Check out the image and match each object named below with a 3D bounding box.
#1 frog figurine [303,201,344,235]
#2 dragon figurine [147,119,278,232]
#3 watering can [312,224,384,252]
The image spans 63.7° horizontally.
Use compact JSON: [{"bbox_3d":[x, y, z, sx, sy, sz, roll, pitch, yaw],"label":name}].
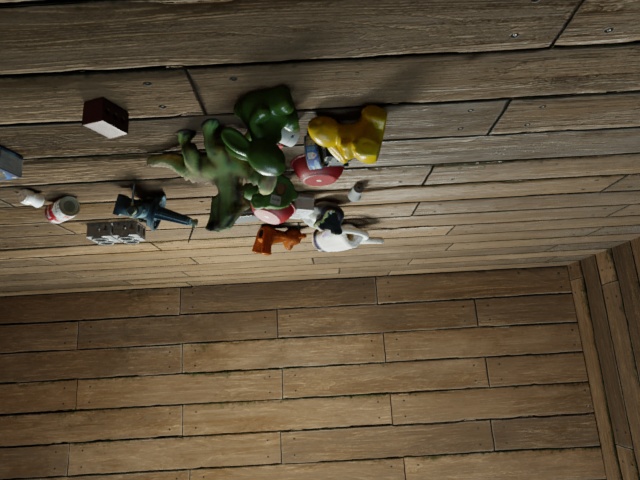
[{"bbox_3d":[0.006,-0.092,1.826,0.138,0.120,0.162,-5,-156,-25],"label":"frog figurine"},{"bbox_3d":[-0.257,-0.138,1.209,0.407,0.245,0.122,-14,166,32],"label":"dragon figurine"},{"bbox_3d":[0.111,-0.004,2.151,0.223,0.105,0.345,-11,165,32],"label":"watering can"}]
